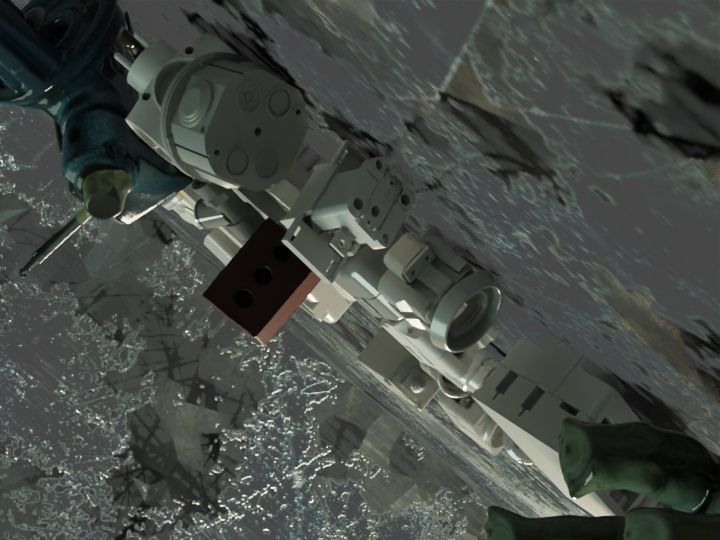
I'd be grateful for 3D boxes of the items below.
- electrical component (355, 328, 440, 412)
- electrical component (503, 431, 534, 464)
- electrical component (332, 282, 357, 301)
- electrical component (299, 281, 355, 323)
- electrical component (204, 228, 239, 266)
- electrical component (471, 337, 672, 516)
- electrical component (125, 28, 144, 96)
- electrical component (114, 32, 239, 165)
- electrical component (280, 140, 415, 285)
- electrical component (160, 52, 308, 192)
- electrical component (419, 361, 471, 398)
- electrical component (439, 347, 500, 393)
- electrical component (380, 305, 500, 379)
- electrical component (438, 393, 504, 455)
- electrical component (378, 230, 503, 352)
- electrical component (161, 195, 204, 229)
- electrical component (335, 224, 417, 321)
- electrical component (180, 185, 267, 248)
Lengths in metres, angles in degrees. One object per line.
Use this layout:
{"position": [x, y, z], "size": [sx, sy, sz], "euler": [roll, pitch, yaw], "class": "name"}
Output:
{"position": [0.052, 0.107, 1.180], "size": [0.061, 0.061, 0.096], "euler": [45, 171, -28], "class": "electrical component"}
{"position": [0.161, 0.160, 1.026], "size": [0.048, 0.048, 0.062], "euler": [39, 179, 12], "class": "electrical component"}
{"position": [0.000, 0.000, 0.899], "size": [0.079, 0.044, 0.077], "euler": [36, 171, 31], "class": "electrical component"}
{"position": [-0.045, 0.012, 1.121], "size": [0.054, 0.059, 0.095], "euler": [35, 171, 34], "class": "electrical component"}
{"position": [-0.118, -0.037, 1.139], "size": [0.057, 0.078, 0.113], "euler": [44, 172, -5], "class": "electrical component"}
{"position": [0.157, 0.117, 0.730], "size": [0.150, 0.061, 0.089], "euler": [47, 170, -37], "class": "electrical component"}
{"position": [-0.188, -0.156, 0.887], "size": [0.057, 0.058, 0.078], "euler": [42, 173, 10], "class": "electrical component"}
{"position": [-0.122, -0.121, 0.693], "size": [0.079, 0.077, 0.044], "euler": [40, 172, 5], "class": "electrical component"}
{"position": [-0.005, -0.036, 0.639], "size": [0.064, 0.081, 0.042], "euler": [-7, 136, 49], "class": "electrical component"}
{"position": [-0.075, -0.088, 0.649], "size": [0.051, 0.080, 0.080], "euler": [25, 163, 46], "class": "electrical component"}
{"position": [0.082, 0.091, 1.026], "size": [0.044, 0.044, 0.065], "euler": [44, 176, -22], "class": "electrical component"}
{"position": [0.101, 0.087, 0.916], "size": [0.078, 0.040, 0.040], "euler": [37, 171, 22], "class": "electrical component"}
{"position": [0.057, 0.041, 0.831], "size": [0.056, 0.050, 0.089], "euler": [43, 172, -16], "class": "electrical component"}
{"position": [0.125, 0.142, 1.068], "size": [0.056, 0.050, 0.089], "euler": [36, 171, 34], "class": "electrical component"}
{"position": [0.053, 0.016, 0.688], "size": [0.057, 0.058, 0.078], "euler": [39, 172, 33], "class": "electrical component"}
{"position": [-0.153, -0.083, 1.048], "size": [0.051, 0.080, 0.080], "euler": [38, 174, -21], "class": "electrical component"}
{"position": [0.014, -0.004, 0.778], "size": [0.059, 0.053, 0.095], "euler": [42, 172, -9], "class": "electrical component"}
{"position": [-0.106, -0.084, 0.859], "size": [0.121, 0.078, 0.063], "euler": [44, 150, -21], "class": "electrical component"}
